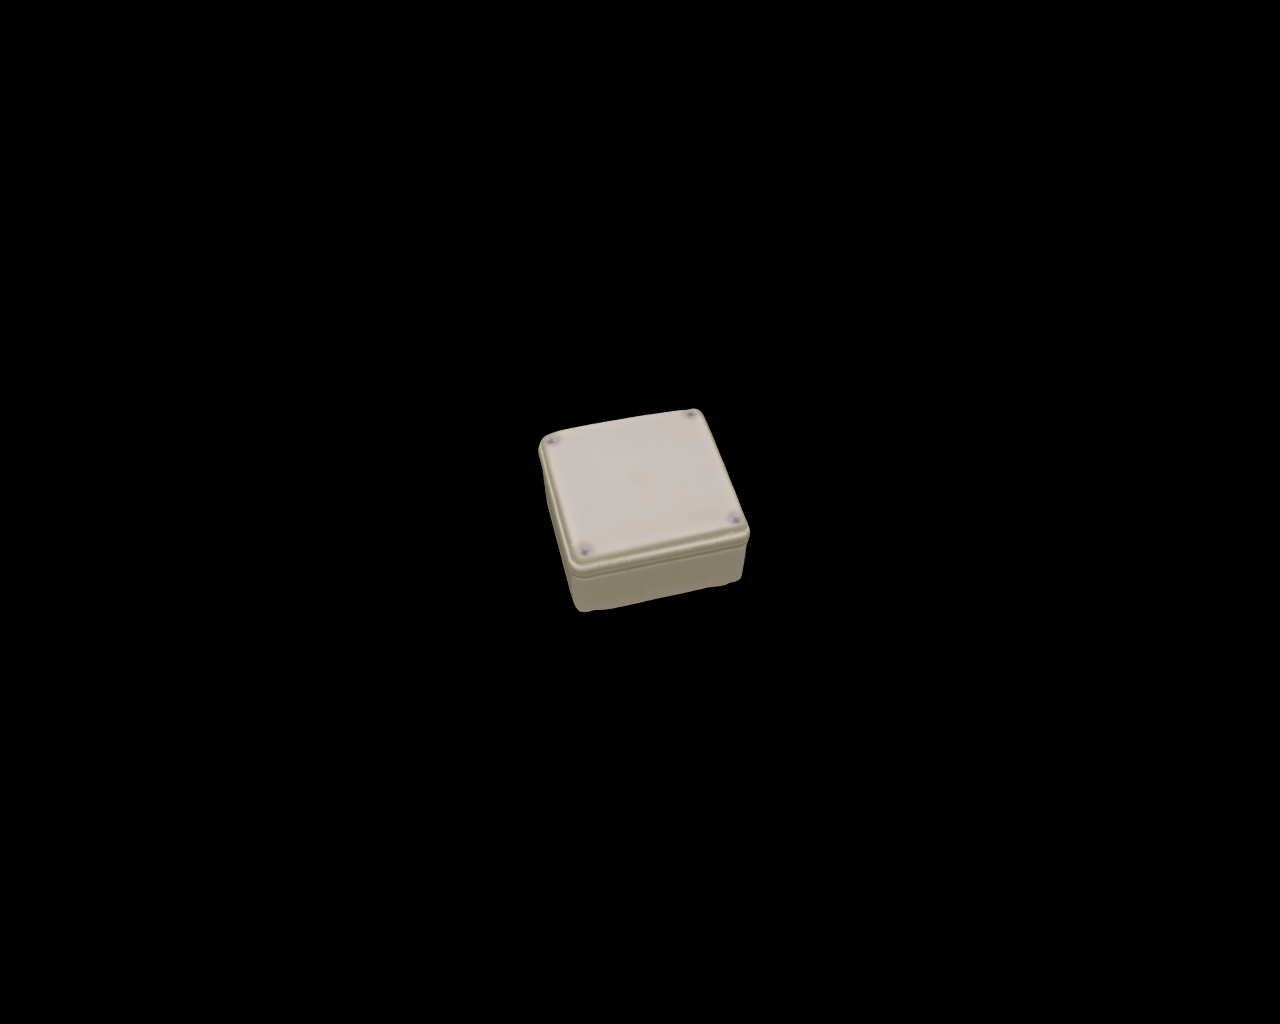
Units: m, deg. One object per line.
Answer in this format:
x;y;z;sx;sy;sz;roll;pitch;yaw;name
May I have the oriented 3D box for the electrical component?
0.001;-0.003;0.650;0.109;0.109;0.056;-11;-39;-9;electrical component
